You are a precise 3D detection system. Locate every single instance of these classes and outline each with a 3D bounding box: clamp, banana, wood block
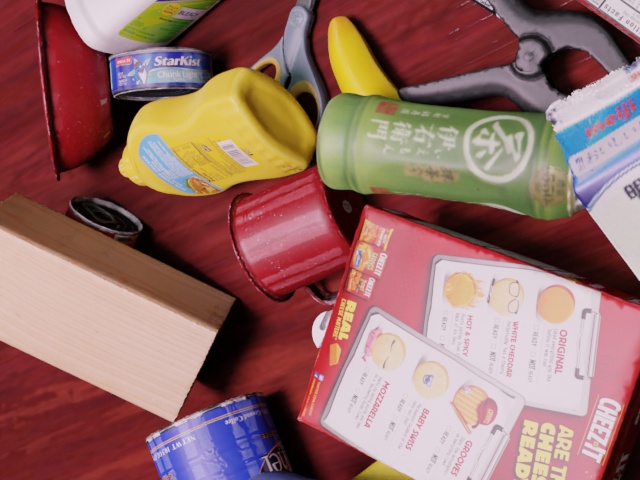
[{"bbox_3d":[0.144,-0.137,0.736,0.172,0.039,0.120,14,107,16],"label":"clamp"},{"bbox_3d":[0.069,-0.098,0.802,0.198,0.037,0.069,35,85,24],"label":"banana"},{"bbox_3d":[-0.186,0.053,0.877,0.206,0.090,0.091,26,107,-1],"label":"wood block"}]

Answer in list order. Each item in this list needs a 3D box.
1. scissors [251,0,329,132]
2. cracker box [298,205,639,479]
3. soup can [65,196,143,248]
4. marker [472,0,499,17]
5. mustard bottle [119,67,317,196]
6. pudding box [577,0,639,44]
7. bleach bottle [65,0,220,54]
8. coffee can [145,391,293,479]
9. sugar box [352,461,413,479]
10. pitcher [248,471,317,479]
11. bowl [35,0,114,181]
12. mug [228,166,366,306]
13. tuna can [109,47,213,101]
[{"bbox_3d":[-0.005,-0.161,0.854,0.096,0.016,0.202,40,111,23],"label":"scissors"},{"bbox_3d":[0.107,0.086,0.715,0.214,0.072,0.164,22,99,31],"label":"cracker box"},{"bbox_3d":[-0.208,0.021,0.953,0.069,0.068,0.102,34,109,26],"label":"soup can"},{"bbox_3d":[0.100,-0.195,0.787,0.121,0.020,0.020,39,110,25],"label":"marker"},{"bbox_3d":[-0.100,-0.078,0.868,0.192,0.096,0.058,-12,50,42],"label":"mustard bottle"},{"bbox_3d":[0.225,-0.190,0.701,0.090,0.039,0.114,43,114,22],"label":"pudding box"},{"bbox_3d":[-0.085,-0.239,0.850,0.251,0.102,0.068,-31,77,29],"label":"bleach bottle"},{"bbox_3d":[-0.067,0.206,0.851,0.103,0.102,0.140,-30,76,28],"label":"coffee can"},{"bbox_3d":[0.101,0.176,0.782,0.176,0.048,0.093,-44,70,26],"label":"sugar box"},{"bbox_3d":[0.048,0.232,0.691,0.243,0.148,0.145,-6,87,48],"label":"pitcher"},{"bbox_3d":[-0.211,-0.134,0.929,0.055,0.162,0.162,-5,88,-10],"label":"bowl"},{"bbox_3d":[-0.005,0.001,0.824,0.082,0.093,0.117,-23,111,24],"label":"mug"},{"bbox_3d":[-0.132,-0.138,0.892,0.086,0.086,0.034,-3,91,31],"label":"tuna can"}]
